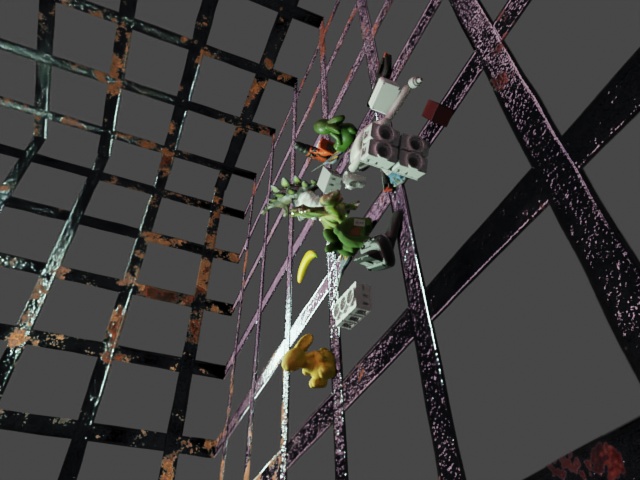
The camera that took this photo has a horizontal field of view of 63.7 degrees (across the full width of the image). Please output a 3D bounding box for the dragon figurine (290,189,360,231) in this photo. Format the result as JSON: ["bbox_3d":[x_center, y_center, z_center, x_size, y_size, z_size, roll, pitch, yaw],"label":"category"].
[{"bbox_3d":[0.006,-0.096,1.913,0.405,0.242,0.124,146,132,-62],"label":"dragon figurine"}]

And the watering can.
[{"bbox_3d":[0.197,-0.363,1.769,0.351,0.104,0.222,-55,2,-13],"label":"watering can"}]

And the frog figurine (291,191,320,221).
[{"bbox_3d":[-0.033,-0.162,2.351,0.158,0.122,0.139,-17,75,30],"label":"frog figurine"}]
